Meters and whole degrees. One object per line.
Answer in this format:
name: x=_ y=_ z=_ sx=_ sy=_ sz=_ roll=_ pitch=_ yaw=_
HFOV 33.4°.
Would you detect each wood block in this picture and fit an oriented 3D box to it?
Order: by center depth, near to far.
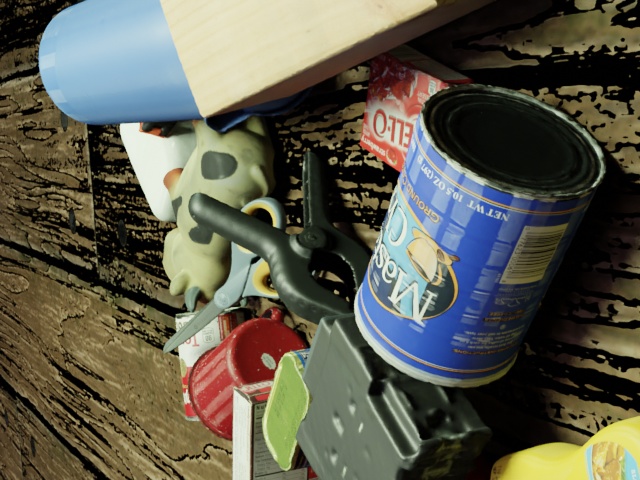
wood block: x=0.005 y=-0.154 z=0.658 sx=0.207 sy=0.090 sz=0.090 roll=-18 pitch=93 yaw=45

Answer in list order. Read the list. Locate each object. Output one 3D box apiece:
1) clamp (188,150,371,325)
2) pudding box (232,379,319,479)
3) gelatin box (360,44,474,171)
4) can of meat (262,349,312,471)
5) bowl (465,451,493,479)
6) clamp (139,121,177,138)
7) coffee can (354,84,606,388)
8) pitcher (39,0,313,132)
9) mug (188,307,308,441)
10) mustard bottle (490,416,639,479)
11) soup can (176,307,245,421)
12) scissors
clamp: x=-0.005 y=0.001 z=0.811 sx=0.171 sy=0.120 sz=0.039 roll=46 pitch=153 yaw=20
pudding box: x=-0.025 y=0.167 z=0.868 sx=0.039 sy=0.089 sz=0.113 roll=28 pitch=120 yaw=58
gelatin box: x=0.062 y=-0.083 z=0.708 sx=0.089 sy=0.030 sz=0.073 roll=43 pitch=133 yaw=52
can of meat: x=0.010 y=0.123 z=0.797 sx=0.057 sy=0.083 sz=0.102 roll=57 pitch=143 yaw=41
bowl: x=0.077 y=0.180 z=0.710 sx=0.162 sy=0.055 sz=0.162 roll=23 pitch=116 yaw=60
clamp: x=-0.125 y=-0.199 z=0.996 sx=0.210 sy=0.036 sz=0.165 roll=-63 pitch=35 yaw=20
coffee can: x=0.086 y=-0.001 z=0.601 sx=0.103 sy=0.102 sz=0.140 roll=58 pitch=143 yaw=41
pitcher: x=-0.120 y=-0.167 z=0.875 sx=0.243 sy=0.149 sz=0.145 roll=0 pitch=113 yaw=45
mug: x=-0.055 y=0.110 z=0.932 sx=0.082 sy=0.093 sz=0.117 roll=-46 pitch=20 yaw=50
mustard bottle: x=0.161 y=0.139 z=0.534 sx=0.192 sy=0.058 sz=0.096 roll=-40 pitch=60 yaw=59
soup can: x=-0.101 y=0.119 z=1.032 sx=0.069 sy=0.068 sz=0.102 roll=-10 pitch=86 yaw=63
scissors: x=-0.083 y=0.030 z=0.929 sx=0.202 sy=0.016 sz=0.096 roll=-22 pitch=88 yaw=34
